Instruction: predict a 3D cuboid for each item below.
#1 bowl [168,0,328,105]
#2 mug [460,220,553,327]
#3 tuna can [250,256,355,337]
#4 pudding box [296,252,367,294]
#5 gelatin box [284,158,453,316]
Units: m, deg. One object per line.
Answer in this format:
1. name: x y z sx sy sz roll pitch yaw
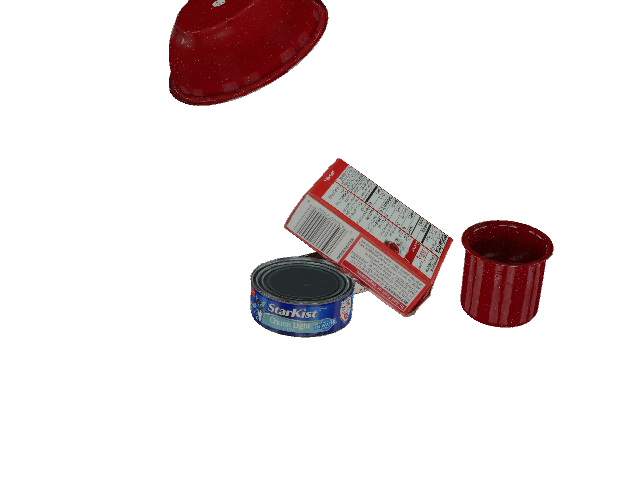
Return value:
1. bowl: -0.077 -0.192 0.957 0.162 0.162 0.055 0 -44 35
2. mug: 0.186 0.030 1.114 0.093 0.081 0.117 -5 31 -12
3. tuna can: -0.015 0.046 0.877 0.086 0.034 0.086 3 23 -1
4. pudding box: 0.031 0.042 1.477 0.113 0.039 0.090 -16 26 -24
5. gelatin box: 0.030 -0.003 0.622 0.089 0.030 0.073 37 25 0
